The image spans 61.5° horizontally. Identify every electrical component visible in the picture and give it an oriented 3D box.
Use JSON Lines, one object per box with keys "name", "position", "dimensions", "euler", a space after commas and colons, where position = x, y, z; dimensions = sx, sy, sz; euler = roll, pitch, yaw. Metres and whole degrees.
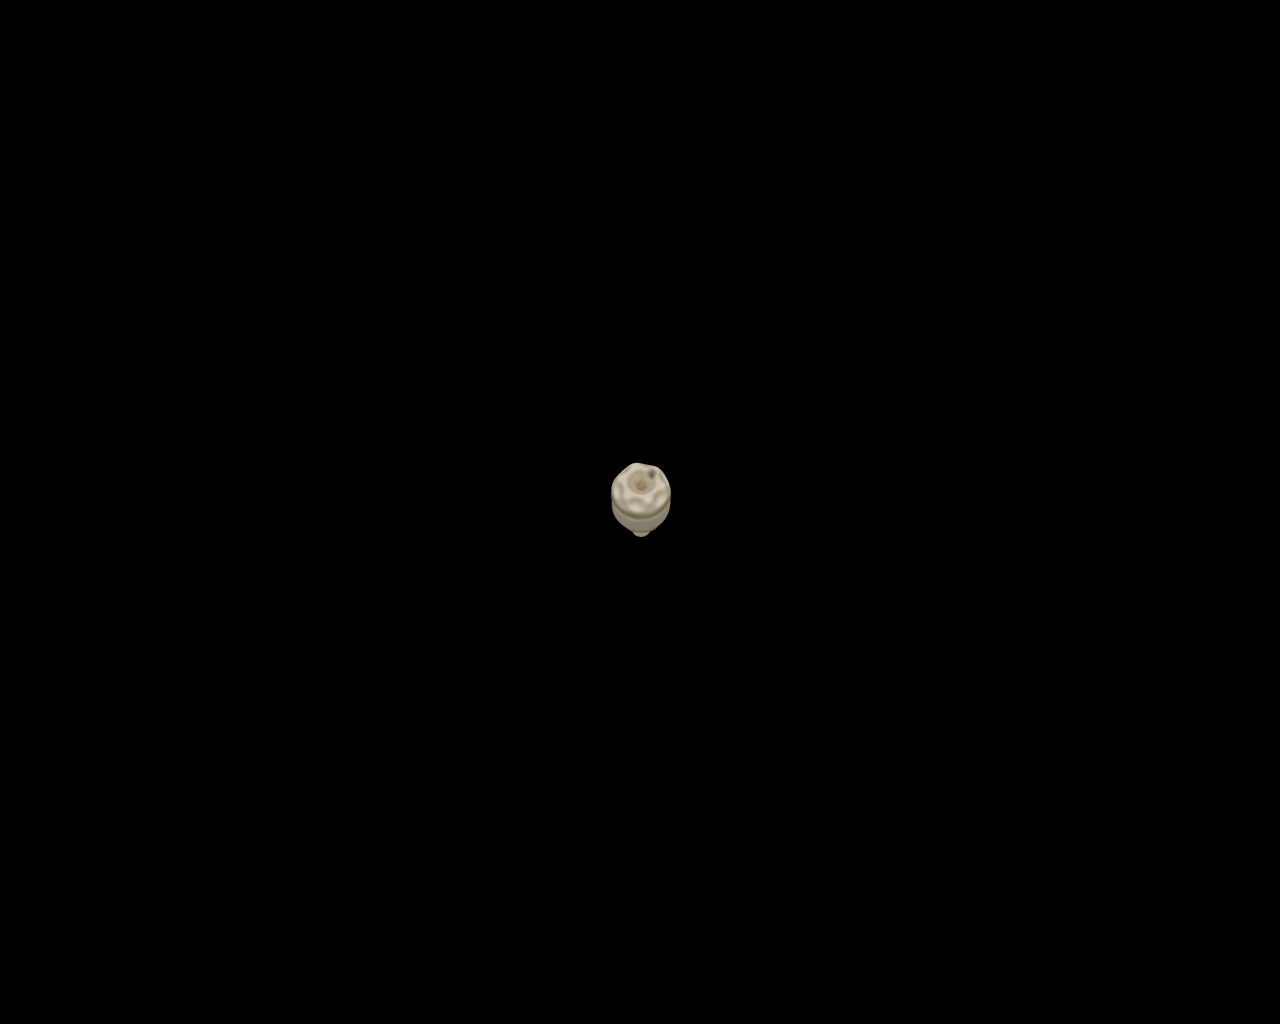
{"name": "electrical component", "position": [0.001, -0.003, 0.650], "dimensions": [0.035, 0.035, 0.061], "euler": [0, -30, 0]}
